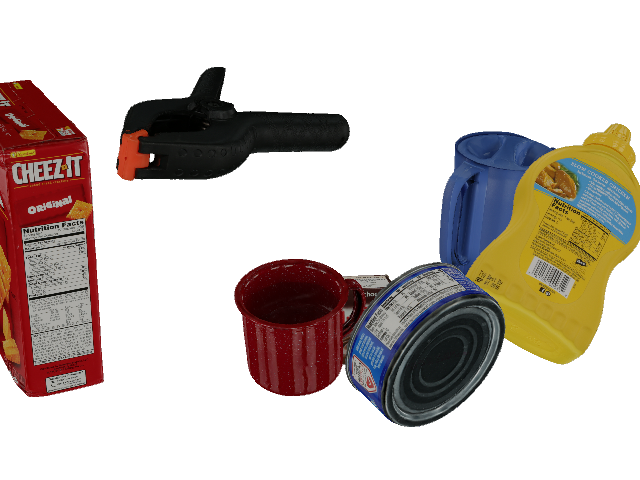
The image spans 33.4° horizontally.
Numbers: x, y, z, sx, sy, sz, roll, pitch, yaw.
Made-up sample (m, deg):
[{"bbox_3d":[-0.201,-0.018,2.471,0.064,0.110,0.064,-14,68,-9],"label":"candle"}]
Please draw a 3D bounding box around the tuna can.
[{"bbox_3d":[0.057,0.056,0.567,0.085,0.086,0.034,0,30,-41],"label":"tuna can"}]

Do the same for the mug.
[{"bbox_3d":[-0.013,0.070,0.893,0.117,0.081,0.093,-23,40,-27],"label":"mug"}]

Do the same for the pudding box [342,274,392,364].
[{"bbox_3d":[0.019,0.084,1.123,0.113,0.090,0.039,-4,27,-16],"label":"pudding box"}]

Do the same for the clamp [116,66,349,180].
[{"bbox_3d":[-0.075,-0.077,0.689,0.120,0.039,0.171,24,26,35],"label":"clamp"}]

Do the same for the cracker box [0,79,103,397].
[{"bbox_3d":[-0.239,-0.004,0.869,0.072,0.214,0.164,-12,28,-26],"label":"cracker box"}]

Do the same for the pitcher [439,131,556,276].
[{"bbox_3d":[0.215,-0.006,1.349,0.149,0.243,0.145,4,26,-1],"label":"pitcher"}]

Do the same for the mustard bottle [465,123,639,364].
[{"bbox_3d":[0.183,-0.012,0.779,0.096,0.191,0.058,31,-24,4],"label":"mustard bottle"}]
